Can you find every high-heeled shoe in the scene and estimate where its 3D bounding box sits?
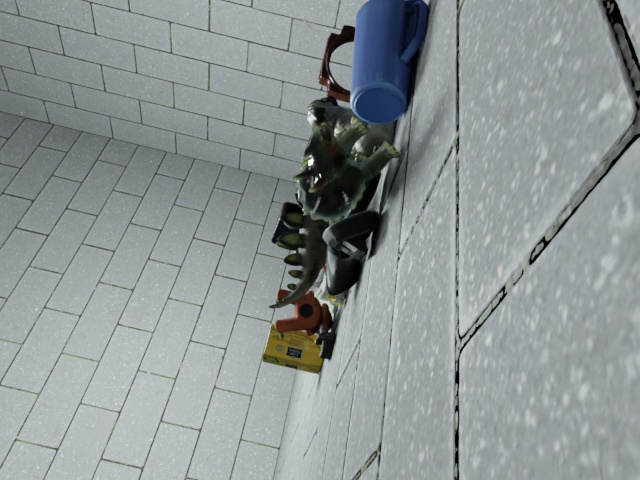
[{"bbox_3d":[0.043,0.003,1.192,0.145,0.086,0.249,-58,27,30],"label":"high-heeled shoe"}]

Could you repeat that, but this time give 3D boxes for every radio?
[{"bbox_3d":[-0.022,-0.027,1.623,0.131,0.230,0.073,109,172,-45],"label":"radio"}]

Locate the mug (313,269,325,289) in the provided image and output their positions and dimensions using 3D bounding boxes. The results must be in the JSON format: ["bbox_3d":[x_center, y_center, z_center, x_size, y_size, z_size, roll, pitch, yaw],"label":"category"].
[{"bbox_3d":[0.027,0.090,1.592,0.109,0.081,0.107,98,-168,-69],"label":"mug"}]

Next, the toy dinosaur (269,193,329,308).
[{"bbox_3d":[-0.003,-0.004,1.288,0.471,0.199,0.105,-76,-3,-48],"label":"toy dinosaur"}]

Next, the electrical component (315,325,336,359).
[{"bbox_3d":[0.011,0.256,1.345,0.102,0.045,0.078,107,178,-76],"label":"electrical component"}]

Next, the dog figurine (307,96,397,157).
[{"bbox_3d":[0.060,-0.237,1.158,0.172,0.191,0.121,-86,9,-71],"label":"dog figurine"}]

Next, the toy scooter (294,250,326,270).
[{"bbox_3d":[0.000,0.030,1.474,0.184,0.135,0.075,-82,5,-66],"label":"toy scooter"}]

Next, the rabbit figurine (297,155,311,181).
[{"bbox_3d":[0.010,-0.202,1.534,0.170,0.159,0.121,-141,65,-67],"label":"rabbit figurine"}]

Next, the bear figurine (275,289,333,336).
[{"bbox_3d":[-0.037,0.204,1.452,0.195,0.132,0.120,63,-152,-72],"label":"bear figurine"}]

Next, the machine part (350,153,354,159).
[{"bbox_3d":[0.052,-0.187,1.336,0.243,0.079,0.079,56,155,24],"label":"machine part"}]

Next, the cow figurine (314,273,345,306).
[{"bbox_3d":[0.033,0.113,1.361,0.167,0.068,0.098,149,140,-83],"label":"cow figurine"}]

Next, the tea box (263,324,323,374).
[{"bbox_3d":[-0.073,0.314,1.547,0.068,0.170,0.098,105,176,-54],"label":"tea box"}]

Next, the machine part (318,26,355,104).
[{"bbox_3d":[0.106,-0.502,1.559,0.087,0.201,0.201,-173,96,-86],"label":"machine part"}]

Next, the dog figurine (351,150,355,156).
[{"bbox_3d":[0.109,-0.279,1.472,0.219,0.192,0.108,-28,-22,-52],"label":"dog figurine"}]

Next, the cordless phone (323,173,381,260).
[{"bbox_3d":[0.083,-0.062,1.036,0.184,0.089,0.146,-62,-1,-10],"label":"cordless phone"}]

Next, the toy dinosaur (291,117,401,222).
[{"bbox_3d":[0.025,-0.118,1.015,0.192,0.131,0.405,-45,2,-6],"label":"toy dinosaur"}]
